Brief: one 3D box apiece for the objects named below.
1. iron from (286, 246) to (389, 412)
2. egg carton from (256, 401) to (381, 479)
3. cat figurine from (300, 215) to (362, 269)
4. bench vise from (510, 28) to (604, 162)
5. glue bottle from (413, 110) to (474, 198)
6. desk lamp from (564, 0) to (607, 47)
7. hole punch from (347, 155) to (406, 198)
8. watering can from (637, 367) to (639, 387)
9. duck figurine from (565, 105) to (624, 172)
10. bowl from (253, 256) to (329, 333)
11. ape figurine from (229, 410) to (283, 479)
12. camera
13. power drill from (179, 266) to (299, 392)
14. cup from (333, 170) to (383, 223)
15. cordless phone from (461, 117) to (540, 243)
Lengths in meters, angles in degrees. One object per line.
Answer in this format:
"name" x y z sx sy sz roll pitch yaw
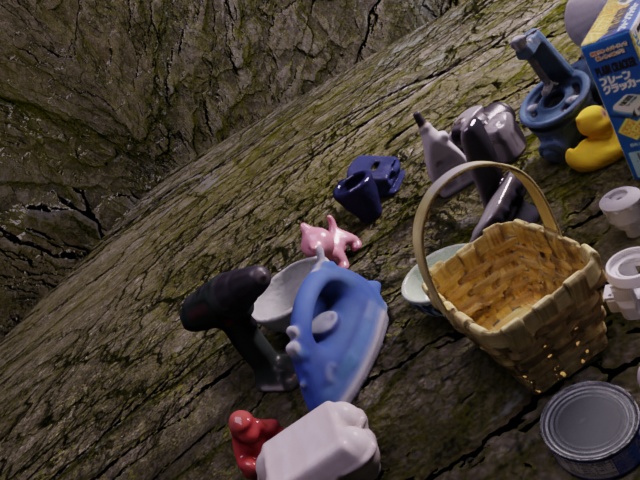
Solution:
"iron" 0.004 0.127 0.811 0.118 0.142 0.258 -22 25 30
"egg carton" -0.004 0.255 0.656 0.150 0.069 0.107 -35 22 0
"cat figurine" 0.010 0.004 1.089 0.067 0.118 0.128 -17 28 37
"bench vise" 0.390 -0.268 0.961 0.121 0.220 0.208 -15 29 41
"glue bottle" 0.219 -0.166 1.061 0.078 0.173 0.037 -31 22 11
"desk lamp" 0.506 -0.327 0.924 0.118 0.214 0.203 -32 22 9
"hole punch" 0.126 -0.149 1.273 0.100 0.091 0.109 -19 27 34
"watering can" 0.318 0.061 0.421 0.173 0.194 0.100 -39 22 -9
"duck figurine" 0.421 -0.162 0.880 0.104 0.086 0.077 -32 22 7
"bowl" -0.034 0.107 0.998 0.167 0.075 0.167 -29 22 14
"ape figurine" -0.085 0.258 0.736 0.078 0.092 0.076 -45 24 -23
"camera" 0.330 -0.219 1.110 0.137 0.101 0.142 -45 24 -24
"power drill" -0.105 0.133 0.865 0.228 0.209 0.076 -14 30 41
"cup" 0.082 -0.085 1.201 0.092 0.095 0.117 -39 22 -10
"cordless phone" 0.234 -0.073 0.831 0.093 0.185 0.148 -14 30 41
